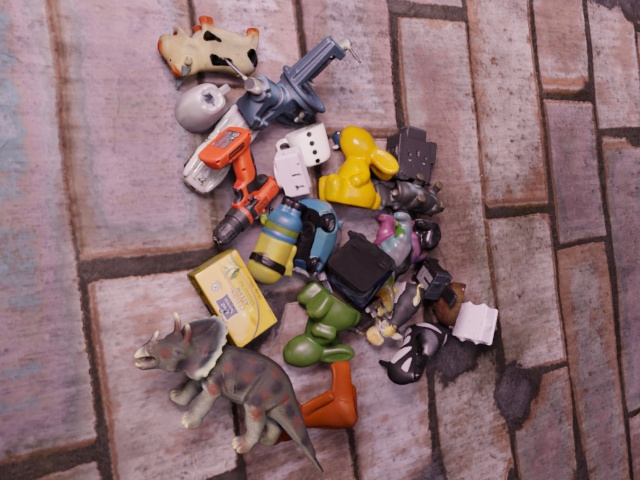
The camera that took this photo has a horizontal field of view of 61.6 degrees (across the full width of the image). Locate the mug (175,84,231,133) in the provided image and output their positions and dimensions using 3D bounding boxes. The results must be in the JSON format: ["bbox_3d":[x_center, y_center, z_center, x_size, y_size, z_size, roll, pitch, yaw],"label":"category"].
[{"bbox_3d":[-0.211,-0.257,1.014,0.109,0.107,0.080,-37,107,-22],"label":"mug"}]

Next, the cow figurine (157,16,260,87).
[{"bbox_3d":[-0.213,-0.355,1.032,0.195,0.085,0.127,2,81,-29],"label":"cow figurine"}]

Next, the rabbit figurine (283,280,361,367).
[{"bbox_3d":[-0.005,0.194,1.126,0.159,0.121,0.170,36,91,-30],"label":"rabbit figurine"}]

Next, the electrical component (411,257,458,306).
[{"bbox_3d":[0.268,0.102,1.246,0.048,0.119,0.074,11,123,-25],"label":"electrical component"}]

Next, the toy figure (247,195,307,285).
[{"bbox_3d":[-0.089,0.001,1.069,0.089,0.082,0.180,11,104,-54],"label":"toy figure"}]

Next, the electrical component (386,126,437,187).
[{"bbox_3d":[0.214,-0.198,1.271,0.115,0.058,0.134,7,85,-30],"label":"electrical component"}]

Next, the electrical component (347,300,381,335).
[{"bbox_3d":[0.091,0.160,1.171,0.078,0.102,0.045,47,39,0],"label":"electrical component"}]

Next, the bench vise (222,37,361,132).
[{"bbox_3d":[-0.043,-0.309,1.036,0.223,0.240,0.129,21,34,-57],"label":"bench vise"}]

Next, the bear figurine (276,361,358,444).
[{"bbox_3d":[-0.023,0.341,1.100,0.196,0.132,0.120,-12,126,9],"label":"bear figurine"}]

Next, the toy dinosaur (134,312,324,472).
[{"bbox_3d":[-0.136,0.265,0.977,0.405,0.131,0.192,26,96,-13],"label":"toy dinosaur"}]

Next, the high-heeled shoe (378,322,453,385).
[{"bbox_3d":[0.245,0.251,1.222,0.249,0.145,0.086,-23,100,-25],"label":"high-heeled shoe"}]

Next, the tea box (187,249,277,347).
[{"bbox_3d":[-0.171,0.113,1.045,0.098,0.068,0.169,-36,106,-24],"label":"tea box"}]

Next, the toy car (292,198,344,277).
[{"bbox_3d":[-0.002,-0.003,1.124,0.103,0.109,0.161,7,94,-49],"label":"toy car"}]

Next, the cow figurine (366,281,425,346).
[{"bbox_3d":[0.176,0.168,1.213,0.068,0.098,0.167,43,64,-19],"label":"cow figurine"}]

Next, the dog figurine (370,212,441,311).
[{"bbox_3d":[0.175,0.054,1.217,0.191,0.109,0.219,14,86,-30],"label":"dog figurine"}]

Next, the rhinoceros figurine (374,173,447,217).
[{"bbox_3d":[0.202,-0.099,1.235,0.190,0.112,0.073,7,69,-34],"label":"rhinoceros figurine"}]

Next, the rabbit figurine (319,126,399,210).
[{"bbox_3d":[0.082,-0.153,1.130,0.162,0.122,0.173,4,86,-1],"label":"rabbit figurine"}]

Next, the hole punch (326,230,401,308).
[{"bbox_3d":[0.083,0.065,1.125,0.142,0.092,0.116,38,62,23],"label":"hole punch"}]

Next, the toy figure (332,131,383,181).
[{"bbox_3d":[0.094,-0.195,1.208,0.154,0.058,0.064,37,34,-21],"label":"toy figure"}]

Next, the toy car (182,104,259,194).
[{"bbox_3d":[-0.191,-0.180,1.050,0.073,0.056,0.202,40,71,-21],"label":"toy car"}]
